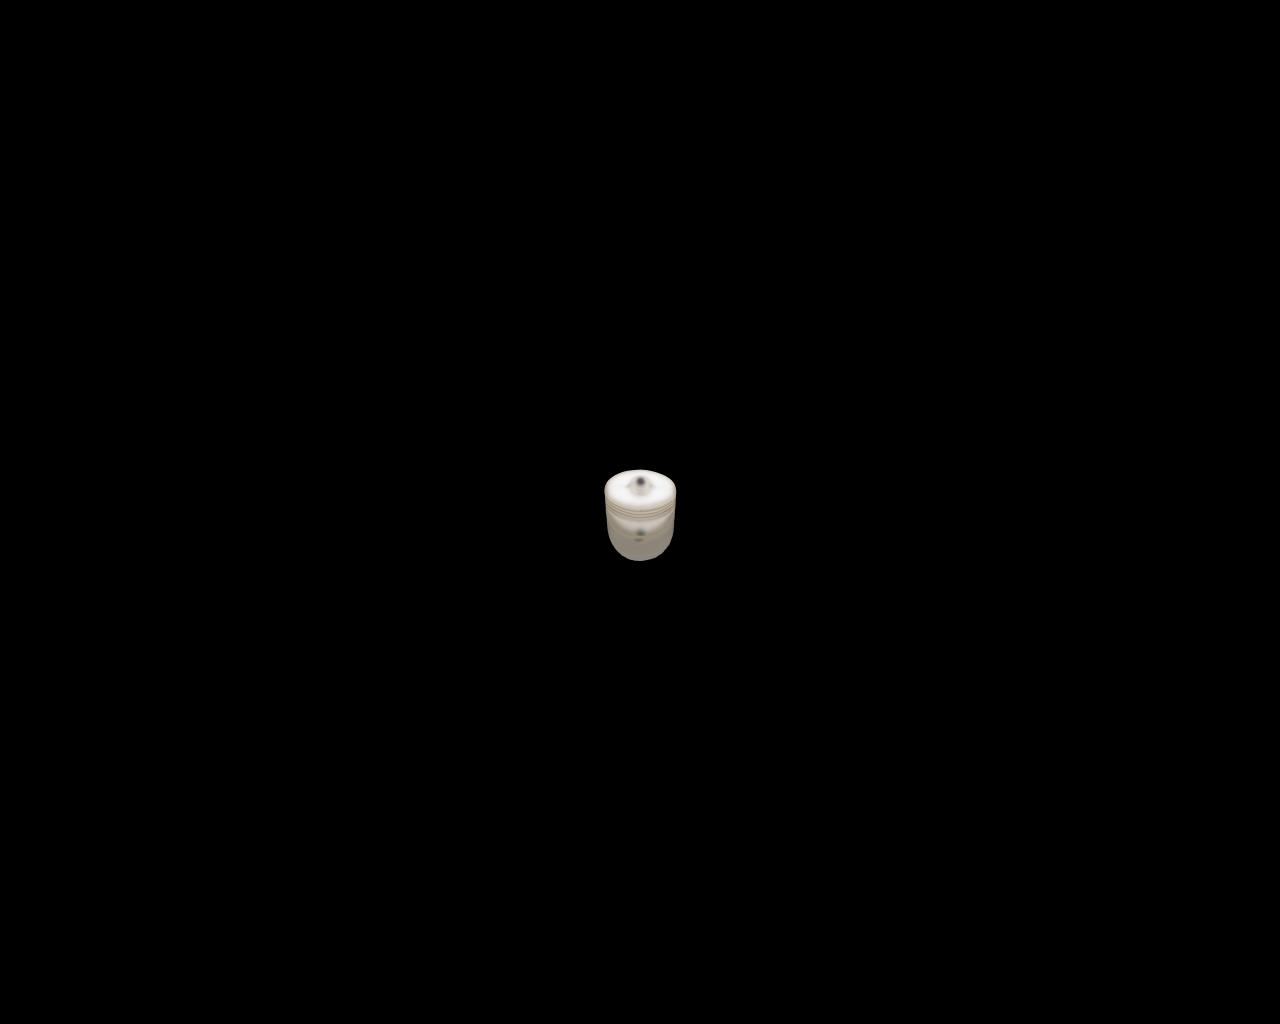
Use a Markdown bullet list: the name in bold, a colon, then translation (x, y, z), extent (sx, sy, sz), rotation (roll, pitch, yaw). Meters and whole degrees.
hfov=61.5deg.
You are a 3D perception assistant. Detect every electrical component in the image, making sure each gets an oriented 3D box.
- **electrical component**: translation (0.001, -0.003, 0.650), extent (0.043, 0.043, 0.080), rotation (0, -23, 0)
